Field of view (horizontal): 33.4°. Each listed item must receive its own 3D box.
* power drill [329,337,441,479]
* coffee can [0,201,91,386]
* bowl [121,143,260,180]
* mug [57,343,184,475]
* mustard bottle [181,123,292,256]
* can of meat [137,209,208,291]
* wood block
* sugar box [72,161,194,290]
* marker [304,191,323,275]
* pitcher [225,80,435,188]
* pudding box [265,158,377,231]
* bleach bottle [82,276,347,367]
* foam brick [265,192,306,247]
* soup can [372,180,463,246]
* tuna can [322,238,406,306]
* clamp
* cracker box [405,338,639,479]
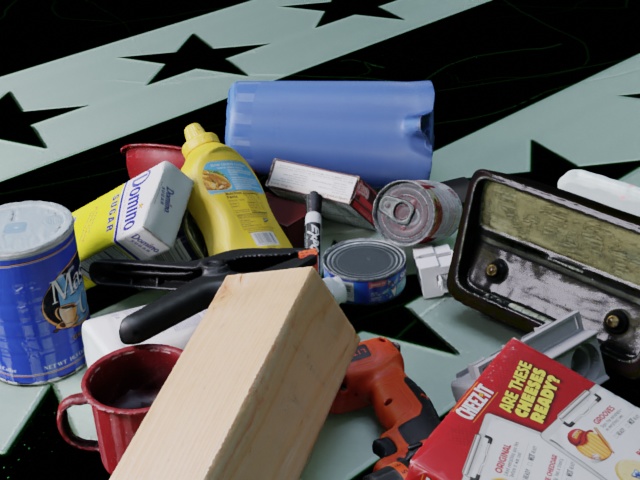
[{"bbox_3d":[0.043,0.158,0.843,0.184,0.057,0.188,-13,33,-24],"label":"power drill"},{"bbox_3d":[-0.268,0.049,0.986,0.103,0.140,0.103,-3,29,1],"label":"coffee can"},{"bbox_3d":[-0.152,-0.063,1.219,0.162,0.055,0.162,10,-8,1],"label":"bowl"},{"bbox_3d":[-0.152,0.144,0.861,0.117,0.081,0.093,-7,29,-7],"label":"mug"},{"bbox_3d":[-0.095,-0.039,1.100,0.096,0.058,0.192,-5,62,-47],"label":"mustard bottle"},{"bbox_3d":[-0.159,0.001,1.124,0.084,0.057,0.102,-23,26,12],"label":"can of meat"},{"bbox_3d":[-0.058,0.127,0.802,0.091,0.090,0.205,-8,39,35],"label":"wood block"},{"bbox_3d":[-0.209,-0.007,1.072,0.177,0.048,0.093,-27,37,36],"label":"sugar box"},{"bbox_3d":[-0.007,0.001,1.111,0.020,0.020,0.121,-1,59,4],"label":"marker"},{"bbox_3d":[0.011,-0.126,1.268,0.242,0.149,0.145,3,42,-3],"label":"pitcher"},{"bbox_3d":[0.008,-0.050,1.193,0.114,0.090,0.039,12,76,28],"label":"pudding box"},{"bbox_3d":[-0.085,0.082,0.989,0.250,0.068,0.103,-15,29,-25],"label":"bleach bottle"},{"bbox_3d":[-0.046,-0.013,1.167,0.078,0.051,0.052,20,35,36],"label":"foam brick"},{"bbox_3d":[0.105,-0.029,1.129,0.069,0.068,0.102,11,7,24],"label":"soup can"},{"bbox_3d":[0.046,0.032,1.093,0.086,0.034,0.086,-3,29,1],"label":"tuna can"},{"bbox_3d":[-0.105,0.036,0.973,0.209,0.036,0.165,-13,23,-25],"label":"clamp"},{"bbox_3d":[0.181,0.180,0.722,0.214,0.072,0.163,29,39,21],"label":"cracker box"}]
